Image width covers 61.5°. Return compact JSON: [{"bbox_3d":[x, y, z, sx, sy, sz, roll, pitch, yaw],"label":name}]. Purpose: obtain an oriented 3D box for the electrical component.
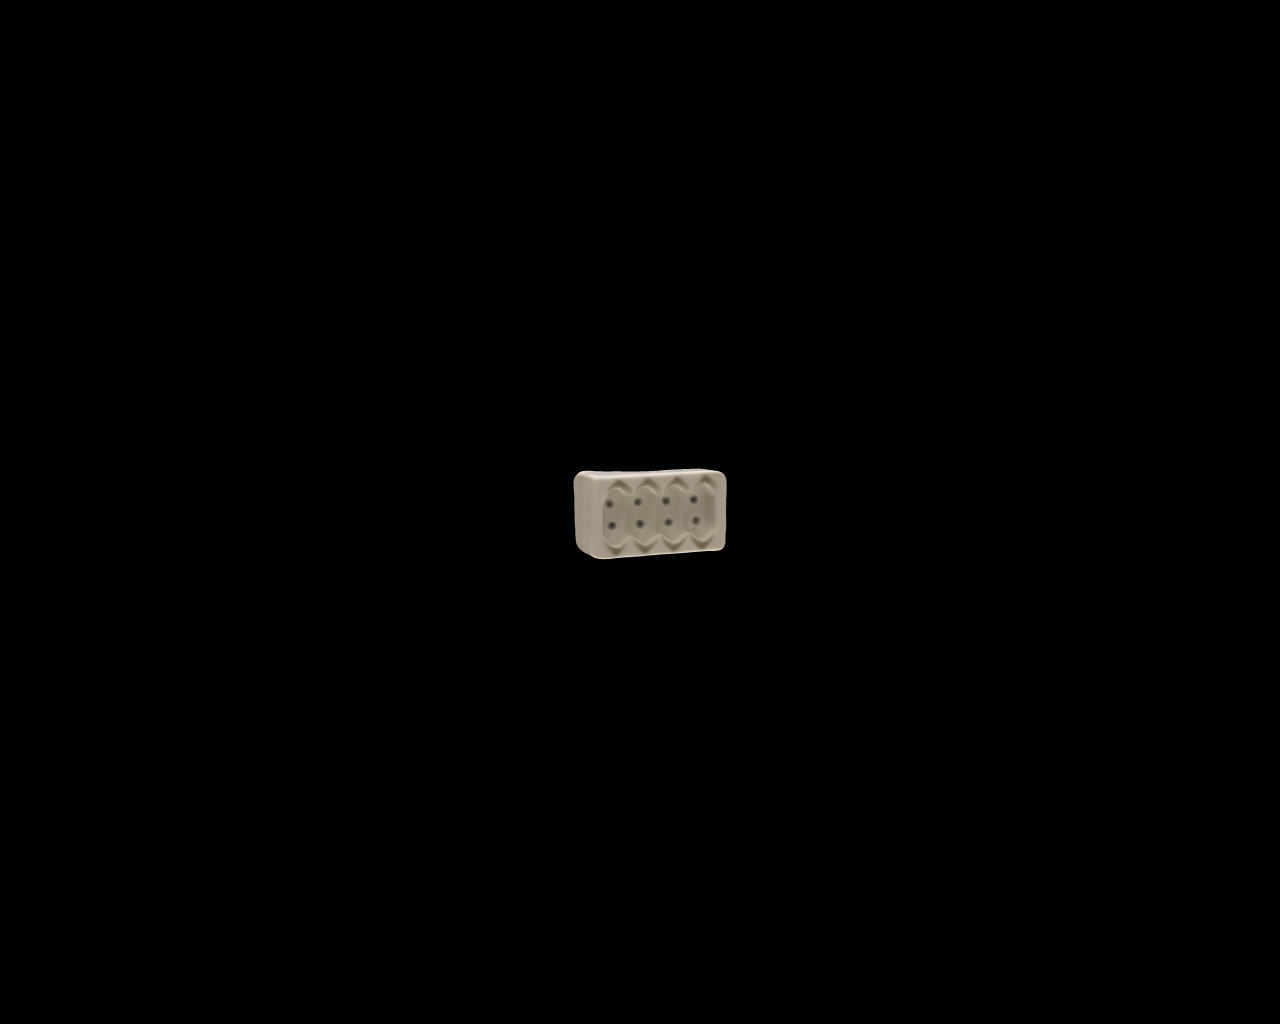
[{"bbox_3d":[0.001,-0.003,0.650,0.083,0.047,0.076,-2,8,-18],"label":"electrical component"}]
